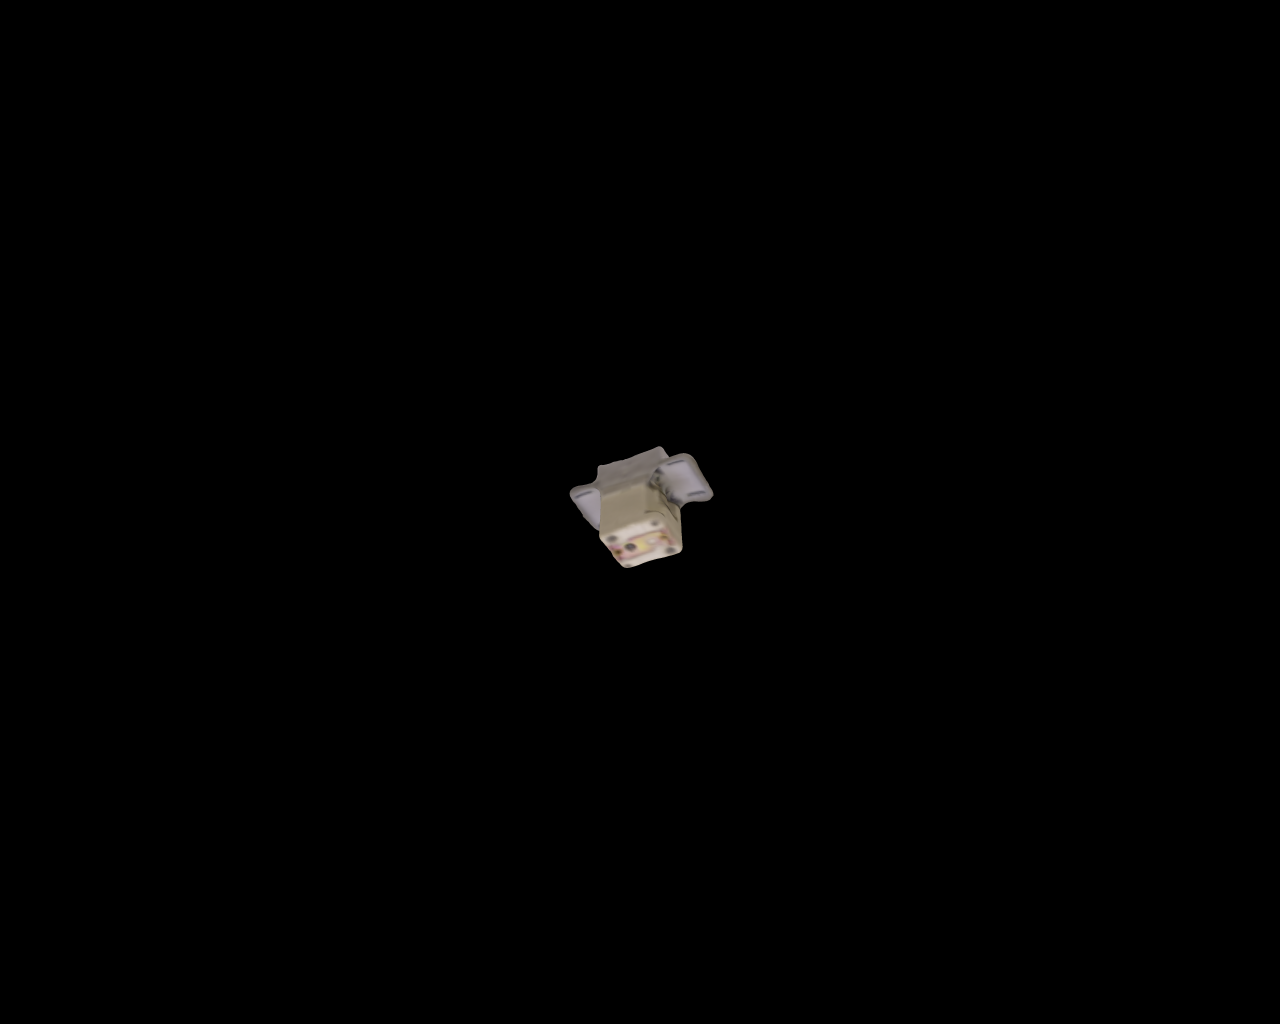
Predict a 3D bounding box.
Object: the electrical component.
[{"bbox_3d":[0.001,-0.003,0.650,0.081,0.064,0.042,-18,-44,19],"label":"electrical component"}]
